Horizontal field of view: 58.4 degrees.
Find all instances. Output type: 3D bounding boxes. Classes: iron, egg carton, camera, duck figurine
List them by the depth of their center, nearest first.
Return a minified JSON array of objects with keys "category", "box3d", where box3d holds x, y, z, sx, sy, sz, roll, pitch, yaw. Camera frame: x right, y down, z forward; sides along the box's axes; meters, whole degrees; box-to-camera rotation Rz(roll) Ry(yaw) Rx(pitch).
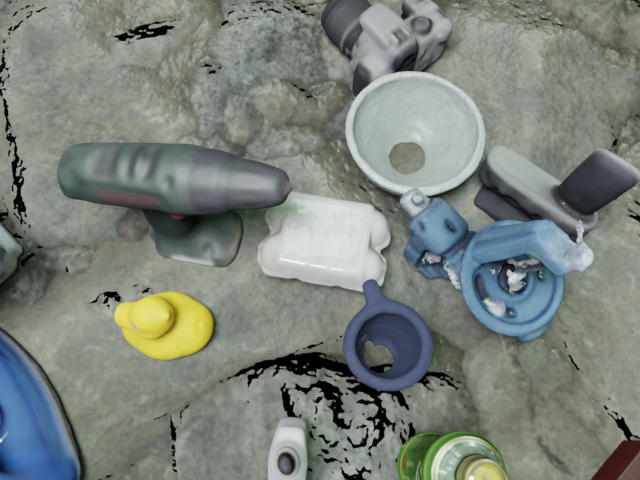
[{"category":"iron","box3d":[-0.339,0.175,0.559,0.119,0.141,0.258,-27,74,-10]},{"category":"duck figurine","box3d":[-0.171,0.088,0.623,0.104,0.086,0.077,6,71,0]},{"category":"egg carton","box3d":[0.006,0.002,0.666,0.150,0.069,0.107,9,72,1]},{"category":"camera","box3d":[0.078,-0.273,0.743,0.143,0.101,0.136,-38,77,-13]}]

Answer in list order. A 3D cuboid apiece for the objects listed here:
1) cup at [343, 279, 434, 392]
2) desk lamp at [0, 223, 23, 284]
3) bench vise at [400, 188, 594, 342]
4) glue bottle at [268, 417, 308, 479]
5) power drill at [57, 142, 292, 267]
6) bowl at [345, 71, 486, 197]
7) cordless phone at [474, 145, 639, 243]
[{"category":"cup","box3d":[0.064,0.107,0.620,0.092,0.095,0.117,-14,73,-6]},{"category":"desk lamp","box3d":[-0.400,0.002,0.577,0.203,0.213,0.118,43,76,12]},{"category":"bench vise","box3d":[0.169,0.019,0.586,0.207,0.220,0.121,23,72,6]},{"category":"glue bottle","box3d":[-0.030,0.207,0.542,0.037,0.173,0.078,3,71,0]},{"category":"power drill","box3d":[-0.140,-0.039,0.602,0.229,0.208,0.075,9,71,1]},{"category":"bowl","box3d":[0.112,-0.119,0.707,0.167,0.075,0.167,1,72,-2]},{"category":"cordless phone","box3d":[0.261,-0.073,0.639,0.147,0.185,0.094,34,74,9]}]
